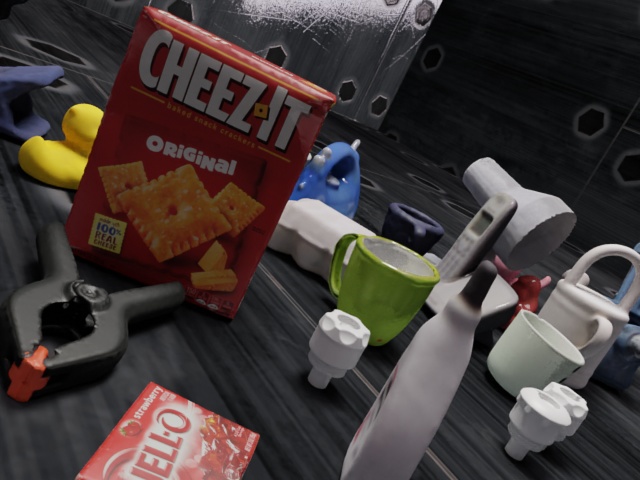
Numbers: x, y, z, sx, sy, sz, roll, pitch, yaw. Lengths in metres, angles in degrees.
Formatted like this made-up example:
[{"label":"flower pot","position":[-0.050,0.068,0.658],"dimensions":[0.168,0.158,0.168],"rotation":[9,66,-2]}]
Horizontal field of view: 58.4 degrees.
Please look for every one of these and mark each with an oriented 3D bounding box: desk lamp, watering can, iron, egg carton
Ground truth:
[{"label":"desk lamp","position":[0.253,-0.007,0.882],"dimensions":[0.118,0.213,0.202],"rotation":[10,23,-45]},{"label":"watering can","position":[0.358,0.091,0.777],"dimensions":[0.101,0.194,0.172],"rotation":[20,17,-20]},{"label":"iron","position":[0.005,-0.094,0.902],"dimensions":[0.118,0.141,0.259],"rotation":[29,16,10]},{"label":"egg carton","position":[0.007,0.003,0.731],"dimensions":[0.150,0.069,0.107],"rotation":[31,17,16]}]

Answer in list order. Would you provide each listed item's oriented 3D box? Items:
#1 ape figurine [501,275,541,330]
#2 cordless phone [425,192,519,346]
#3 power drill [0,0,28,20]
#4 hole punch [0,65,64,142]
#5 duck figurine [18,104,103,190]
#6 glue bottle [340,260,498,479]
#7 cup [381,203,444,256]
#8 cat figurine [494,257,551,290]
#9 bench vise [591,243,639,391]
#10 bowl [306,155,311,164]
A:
[{"label":"ape figurine","position":[0.297,0.093,0.862],"dimensions":[0.076,0.092,0.078],"rotation":[25,16,-6]},{"label":"cordless phone","position":[0.215,0.031,0.757],"dimensions":[0.094,0.185,0.147],"rotation":[19,17,-24]},{"label":"power drill","position":[-0.417,-0.289,0.730],"dimensions":[0.230,0.208,0.075],"rotation":[23,16,-13]},{"label":"hole punch","position":[-0.365,-0.177,0.672],"dimensions":[0.101,0.091,0.108],"rotation":[21,17,-20]},{"label":"duck figurine","position":[-0.264,-0.106,0.617],"dimensions":[0.077,0.086,0.105],"rotation":[33,17,22]},{"label":"glue bottle","position":[0.067,0.088,0.370],"dimensions":[0.037,0.173,0.078],"rotation":[27,16,2]},{"label":"cup","position":[0.128,0.007,0.860],"dimensions":[0.092,0.095,0.118],"rotation":[25,16,-5]},{"label":"cat figurine","position":[0.322,0.058,0.961],"dimensions":[0.127,0.117,0.067],"rotation":[28,16,7]},{"label":"bench vise","position":[0.470,0.105,0.861],"dimensions":[0.122,0.219,0.207],"rotation":[21,17,-17]},{"label":"bowl","position":[-0.104,-0.157,1.049],"dimensions":[0.167,0.074,0.167],"rotation":[24,16,-7]}]
